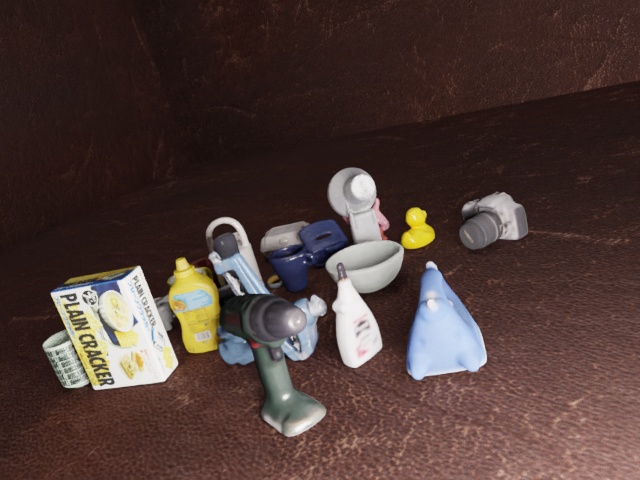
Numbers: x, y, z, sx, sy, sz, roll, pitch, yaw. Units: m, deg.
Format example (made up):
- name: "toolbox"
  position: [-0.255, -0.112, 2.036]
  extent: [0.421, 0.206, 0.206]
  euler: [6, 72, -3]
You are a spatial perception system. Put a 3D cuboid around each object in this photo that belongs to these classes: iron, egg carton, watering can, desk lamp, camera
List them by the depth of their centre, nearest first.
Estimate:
- name: "iron"
  position: [0.184, 0.106, 0.901]
  extent: [0.118, 0.141, 0.258]
  euler: [-12, 18, 12]
- name: "camera"
  position: [0.359, -0.043, 1.264]
  extent: [0.137, 0.101, 0.142]
  euler: [-26, 21, -28]
- name: "watering can"
  position: [-0.208, 0.036, 1.352]
  extent: [0.101, 0.194, 0.172]
  euler: [-20, 18, -12]
- name: "desk lamp"
  position: [0.102, -0.062, 1.353]
  extent: [0.118, 0.214, 0.203]
  euler: [-18, 18, -7]
- name: "egg carton"
  position: [-0.087, 0.001, 1.558]
  extent: [0.150, 0.069, 0.107]
  euler: [-12, 18, 12]

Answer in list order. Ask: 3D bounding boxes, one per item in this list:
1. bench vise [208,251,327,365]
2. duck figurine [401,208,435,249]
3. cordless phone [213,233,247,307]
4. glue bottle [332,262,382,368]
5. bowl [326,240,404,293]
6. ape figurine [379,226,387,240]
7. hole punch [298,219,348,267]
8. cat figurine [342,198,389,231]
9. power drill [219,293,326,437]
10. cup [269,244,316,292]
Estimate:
- name: "bench vise"
  position: [-0.100, 0.107, 1.010]
  extent: [0.207, 0.220, 0.121]
  euler: [-17, 18, -3]
- name: "duck figurine"
  position: [0.228, -0.033, 1.370]
  extent: [0.077, 0.086, 0.105]
  euler: [0, 24, 40]
- name: "cordless phone"
  position: [-0.216, 0.086, 1.225]
  extent: [0.148, 0.185, 0.093]
  euler: [-26, 21, -30]
- name: "glue bottle"
  position: [0.051, 0.116, 0.930]
  extent: [0.037, 0.173, 0.078]
  euler: [4, 27, 46]
- name: "bowl"
  position: [0.099, 0.065, 1.203]
  extent: [0.167, 0.075, 0.167]
  euler: [-14, 18, 5]
- name: "ape figurine"
  position: [0.124, -0.038, 1.462]
  extent: [0.076, 0.092, 0.078]
  euler: [-15, 18, 4]
- name: "hole punch"
  position: [0.013, 0.005, 1.428]
  extent: [0.109, 0.091, 0.101]
  euler: [-21, 19, -15]
- name: "cat figurine"
  position: [0.111, -0.069, 1.523]
  extent: [0.128, 0.118, 0.067]
  euler: [-23, 19, -20]
- name: "power drill"
  position: [-0.064, 0.167, 0.819]
  extent: [0.076, 0.209, 0.228]
  euler: [-27, 21, -30]
- name: "cup"
  position: [-0.050, 0.067, 1.289]
  extent: [0.117, 0.095, 0.092]
  euler: [-2, 22, 36]
